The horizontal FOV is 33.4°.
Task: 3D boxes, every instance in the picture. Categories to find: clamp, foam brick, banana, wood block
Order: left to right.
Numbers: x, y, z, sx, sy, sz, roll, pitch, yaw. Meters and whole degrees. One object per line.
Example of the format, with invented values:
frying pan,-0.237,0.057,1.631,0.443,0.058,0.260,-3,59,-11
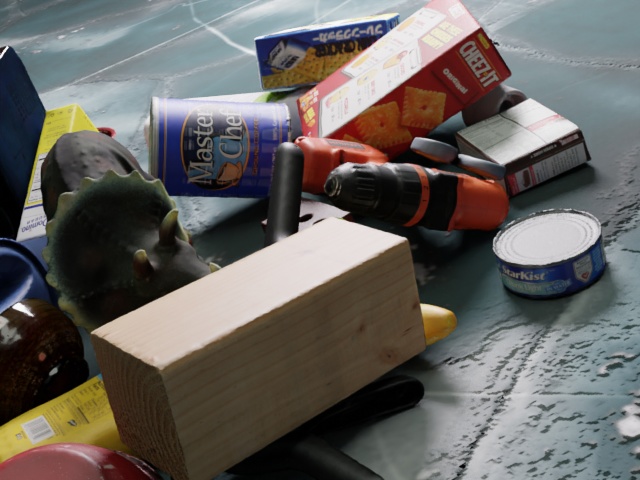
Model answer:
clamp,-0.045,0.037,0.893,0.036,0.165,0.210,18,35,-27
wood block,-0.036,0.068,0.721,0.205,0.090,0.091,-26,27,-32
clamp,-0.016,0.136,0.723,0.171,0.039,0.120,-6,24,11
foam brick,-0.006,0.001,0.968,0.052,0.051,0.078,-33,30,-27
banana,0.036,0.045,0.849,0.037,0.070,0.198,15,16,-34

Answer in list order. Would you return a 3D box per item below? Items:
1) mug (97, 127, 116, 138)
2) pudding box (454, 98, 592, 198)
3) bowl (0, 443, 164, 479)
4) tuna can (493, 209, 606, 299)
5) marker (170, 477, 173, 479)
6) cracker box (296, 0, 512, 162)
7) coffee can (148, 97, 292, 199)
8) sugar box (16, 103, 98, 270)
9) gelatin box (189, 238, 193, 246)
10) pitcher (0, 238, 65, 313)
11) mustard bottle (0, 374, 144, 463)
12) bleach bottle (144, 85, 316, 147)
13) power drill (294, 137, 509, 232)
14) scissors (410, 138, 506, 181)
mug,-0.279,-0.074,1.251,0.117,0.081,0.093,-8,28,19
pudding box,0.193,-0.091,1.031,0.090,0.039,0.113,-26,26,-5
bowl,-0.169,0.183,0.664,0.162,0.055,0.162,-5,45,4
tuna can,0.183,0.011,0.850,0.086,0.034,0.086,-15,27,7
marker,-0.073,0.136,0.788,0.020,0.020,0.121,1,33,34
cracker box,0.082,-0.158,1.128,0.214,0.072,0.164,-34,24,12
coffee can,-0.106,-0.094,1.107,0.140,0.103,0.103,1,24,-10
sugar box,-0.257,-0.045,1.101,0.048,0.093,0.176,-14,52,15
gelatin box,-0.167,0.028,1.042,0.089,0.030,0.073,-18,27,1
pitcher,-0.363,0.084,0.972,0.243,0.149,0.145,-10,42,23
mustard bottle,-0.147,0.131,0.801,0.191,0.058,0.096,-29,28,-19
bleach bottle,-0.078,-0.142,1.277,0.251,0.068,0.102,-5,27,21
power drill,0.047,-0.050,0.954,0.184,0.057,0.188,8,10,-34
scissors,0.132,-0.074,1.015,0.096,0.016,0.201,20,4,11
